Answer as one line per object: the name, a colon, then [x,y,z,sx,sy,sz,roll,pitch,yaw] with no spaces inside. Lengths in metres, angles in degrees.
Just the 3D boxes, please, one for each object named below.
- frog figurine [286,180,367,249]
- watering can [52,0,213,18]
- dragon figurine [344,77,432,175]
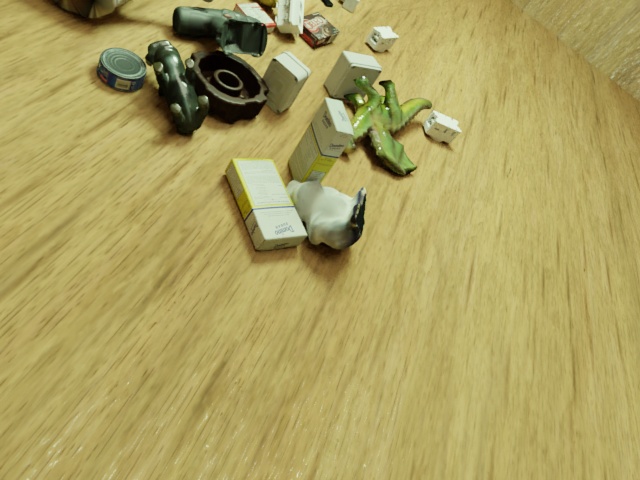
frog figurine: [0.003,-0.049,0.972,0.159,0.120,0.141,5,52,14]
watering can: [-0.407,-0.528,1.046,0.347,0.101,0.230,18,45,-5]
dragon figurine: [0.173,-0.270,1.281,0.411,0.120,0.245,-3,74,-35]
